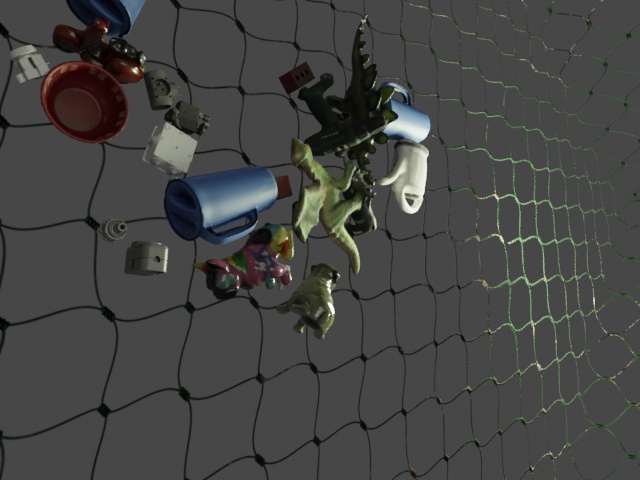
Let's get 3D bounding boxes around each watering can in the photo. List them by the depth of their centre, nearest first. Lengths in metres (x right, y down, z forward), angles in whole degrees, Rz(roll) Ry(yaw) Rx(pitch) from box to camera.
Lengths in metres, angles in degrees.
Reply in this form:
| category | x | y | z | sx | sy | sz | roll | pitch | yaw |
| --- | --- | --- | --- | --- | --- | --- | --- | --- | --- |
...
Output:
| category | x | y | z | sx | sy | sz | roll | pitch | yaw |
| --- | --- | --- | --- | --- | --- | --- | --- | --- | --- |
| watering can | 0.261 | -0.211 | 1.590 | 0.344 | 0.104 | 0.227 | 27 | 67 | -59 |

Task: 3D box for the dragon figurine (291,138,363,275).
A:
| category | x | y | z | sx | sy | sz | roll | pitch | yaw |
| --- | --- | --- | --- | --- | --- | --- | --- | --- | --- |
| dragon figurine | 0.004 | -0.067 | 1.326 | 0.245 | 0.122 | 0.407 | -24 | 105 | -46 |
